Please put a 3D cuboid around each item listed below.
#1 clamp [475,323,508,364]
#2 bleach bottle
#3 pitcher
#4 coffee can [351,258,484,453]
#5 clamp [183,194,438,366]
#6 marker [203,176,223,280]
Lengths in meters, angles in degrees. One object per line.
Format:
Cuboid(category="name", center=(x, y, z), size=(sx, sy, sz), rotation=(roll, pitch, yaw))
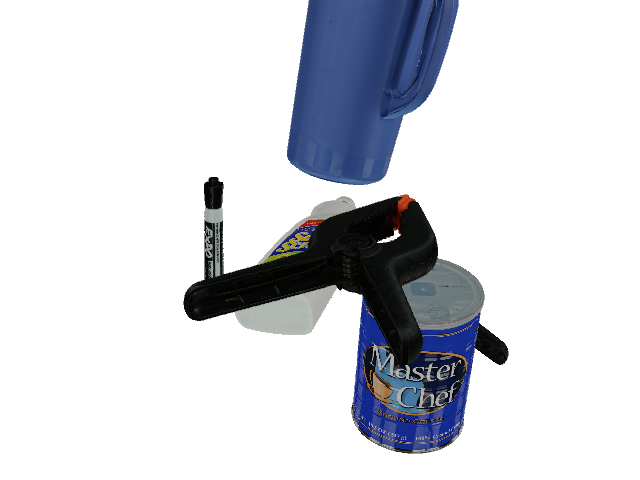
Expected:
Cuboid(category="clamp", center=(0.131, 0.077, 1.147), size=(0.120, 0.171, 0.039), rotation=(3, -43, -8))
Cuboid(category="bleach bottle", center=(-0.015, 0.017, 1.307), size=(0.103, 0.068, 0.250), rotation=(6, 33, 18))
Cuboid(category="pitcher", center=(0.046, -0.181, 1.080), size=(0.145, 0.243, 0.149), rotation=(12, 18, -1))
Cuboid(category="coffee can", center=(0.083, 0.099, 0.930), size=(0.103, 0.140, 0.103), rotation=(3, 31, -2))
Cuboid(category="clamp", center=(0.013, 0.017, 0.744), size=(0.165, 0.036, 0.209), rotation=(8, 27, 18))
Cuboid(category="marker", center=(-0.102, -0.003, 1.019), size=(0.020, 0.121, 0.020), rotation=(2, 23, -1))
